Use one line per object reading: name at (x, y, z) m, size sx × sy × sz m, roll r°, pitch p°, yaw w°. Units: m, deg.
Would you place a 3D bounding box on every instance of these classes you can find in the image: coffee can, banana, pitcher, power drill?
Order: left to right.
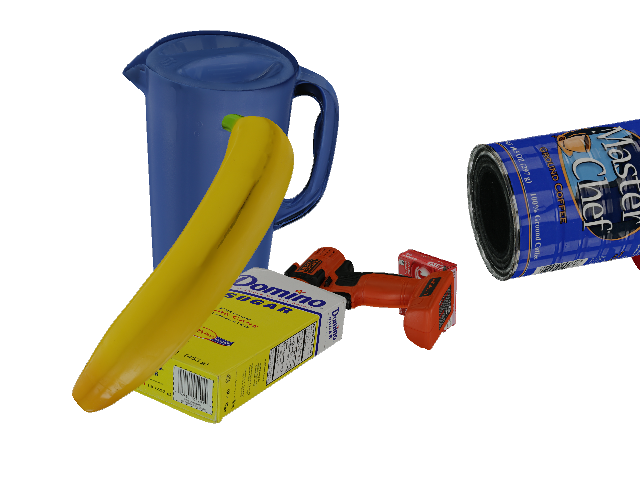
banana at (-0.057, 0.001, 0.537) m, size 0.037 × 0.197 × 0.070 m, roll 40°, pitch -37°, yaw -19°
pitcher at (-0.084, -0.057, 0.966) m, size 0.149 × 0.243 × 0.144 m, roll 31°, pitch 39°, yaw 34°
power drill at (0.040, 0.067, 1.156) m, size 0.188 × 0.057 × 0.184 m, roll 9°, pitch 29°, yaw 21°
coffee can at (0.192, -0.032, 0.790) m, size 0.140 × 0.103 × 0.103 m, roll -10°, pitch 1°, yaw -8°

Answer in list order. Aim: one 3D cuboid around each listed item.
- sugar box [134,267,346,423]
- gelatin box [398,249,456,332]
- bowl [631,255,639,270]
sugar box at (-0.063, 0.073, 0.813) m, size 0.093 × 0.048 × 0.175 m, roll 18°, pitch 27°, yaw 26°
gelatin box at (0.135, 0.063, 1.350) m, size 0.073 × 0.089 × 0.030 m, roll 21°, pitch 35°, yaw 39°
bowl at (0.402, 0.017, 1.145) m, size 0.162 × 0.055 × 0.162 m, roll -3°, pitch 23°, yaw 1°
